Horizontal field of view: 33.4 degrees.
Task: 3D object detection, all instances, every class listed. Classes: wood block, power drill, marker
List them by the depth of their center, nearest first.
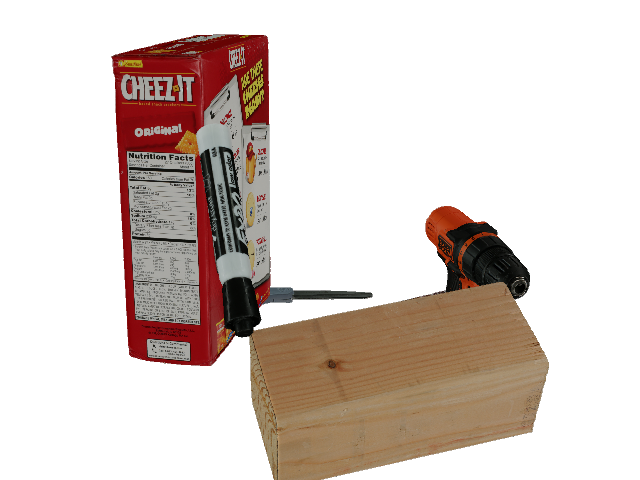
[{"bbox_3d":[-0.048,-0.006,0.560,0.020,0.121,0.020,-9,-26,-5],"label":"marker"},{"bbox_3d":[0.056,0.108,0.816,0.206,0.090,0.091,-10,45,-11],"label":"wood block"},{"bbox_3d":[0.166,0.073,1.122,0.057,0.188,0.184,-9,25,-14],"label":"power drill"}]

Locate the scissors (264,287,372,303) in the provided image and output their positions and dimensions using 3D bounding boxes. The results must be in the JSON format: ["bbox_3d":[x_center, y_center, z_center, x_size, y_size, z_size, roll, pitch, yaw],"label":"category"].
[{"bbox_3d":[-0.049,0.064,1.130,0.202,0.016,0.096,6,20,7],"label":"scissors"}]

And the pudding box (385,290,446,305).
[{"bbox_3d":[0.159,0.113,1.553,0.113,0.039,0.090,-14,21,-19],"label":"pudding box"}]

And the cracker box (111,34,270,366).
[{"bbox_3d":[-0.089,-0.037,0.781,0.072,0.214,0.164,3,15,12],"label":"cracker box"}]
